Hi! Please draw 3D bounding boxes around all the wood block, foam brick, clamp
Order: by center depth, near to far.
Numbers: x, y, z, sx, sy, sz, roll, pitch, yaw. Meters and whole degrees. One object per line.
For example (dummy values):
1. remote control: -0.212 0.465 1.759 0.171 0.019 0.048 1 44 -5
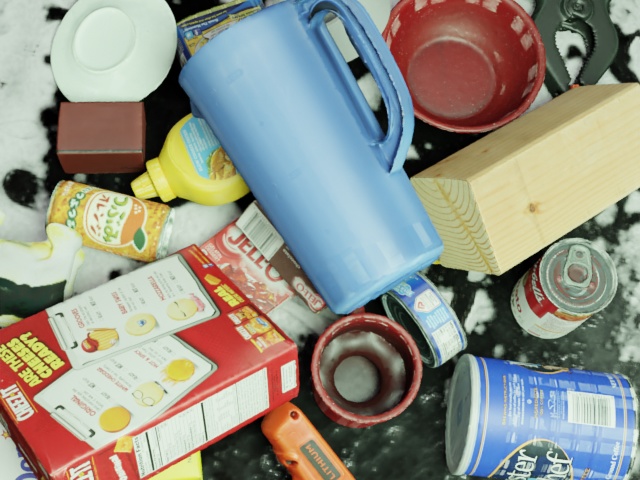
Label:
1. wood block: 0.197 -0.059 0.956 0.205 0.090 0.091 -29 107 -23
2. foam brick: -0.200 -0.094 0.985 0.078 0.053 0.051 -1 73 -7
3. clamp: 0.264 -0.232 1.076 0.164 0.036 0.210 -2 74 -5

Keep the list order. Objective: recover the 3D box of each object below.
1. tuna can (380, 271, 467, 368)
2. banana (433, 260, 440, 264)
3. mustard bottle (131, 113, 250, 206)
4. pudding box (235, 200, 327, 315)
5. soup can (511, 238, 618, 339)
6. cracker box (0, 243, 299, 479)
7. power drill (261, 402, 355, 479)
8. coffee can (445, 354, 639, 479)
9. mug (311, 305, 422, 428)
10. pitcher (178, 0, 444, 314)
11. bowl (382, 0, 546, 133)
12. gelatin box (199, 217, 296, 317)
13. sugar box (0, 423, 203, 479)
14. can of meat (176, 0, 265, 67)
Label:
1. tuna can: 0.090 0.070 0.940 0.033 0.086 0.086 -33 78 -12
2. banana: 0.062 -0.031 0.998 0.198 0.037 0.069 32 56 5
3. mustard bottle: -0.083 -0.084 0.979 0.191 0.058 0.096 -24 63 -2
4. pudding box: -0.006 0.001 0.957 0.113 0.039 0.089 50 40 8
5. soup can: 0.214 0.045 0.950 0.068 0.102 0.068 1 72 -5
6. cracker box: -0.148 0.107 0.861 0.213 0.072 0.164 -26 45 -25
7. power drill: -0.074 0.218 0.867 0.187 0.057 0.184 -42 108 -15
8. coffee can: 0.186 0.157 0.912 0.140 0.103 0.103 7 72 -3
9. mug: 0.034 0.106 0.926 0.093 0.081 0.117 -8 73 -7
10. pitcher: 0.005 -0.071 0.871 0.145 0.149 0.243 -30 84 -11
11. bowl: 0.133 -0.168 1.035 0.162 0.055 0.162 1 72 -5
12. gelatin box: -0.062 0.025 0.970 0.073 0.030 0.089 -37 80 -16
13. sugar box: -0.192 0.169 0.906 0.176 0.048 0.093 -6 73 -8
14. can of meat: -0.084 -0.176 1.019 0.102 0.057 0.084 -21 73 -12
